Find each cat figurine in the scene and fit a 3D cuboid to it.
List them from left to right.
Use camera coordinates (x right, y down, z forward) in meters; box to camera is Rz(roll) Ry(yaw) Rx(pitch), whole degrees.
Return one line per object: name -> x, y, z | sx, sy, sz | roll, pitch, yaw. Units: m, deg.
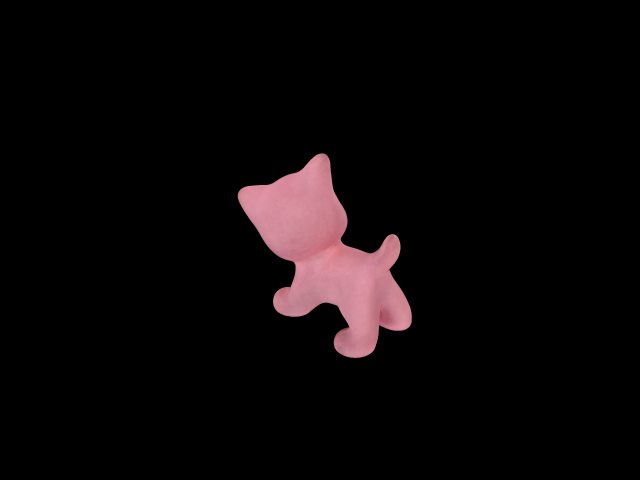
cat figurine -> 0.004, 0.001, 0.400 | 0.127, 0.118, 0.067 | 24, 39, 35
